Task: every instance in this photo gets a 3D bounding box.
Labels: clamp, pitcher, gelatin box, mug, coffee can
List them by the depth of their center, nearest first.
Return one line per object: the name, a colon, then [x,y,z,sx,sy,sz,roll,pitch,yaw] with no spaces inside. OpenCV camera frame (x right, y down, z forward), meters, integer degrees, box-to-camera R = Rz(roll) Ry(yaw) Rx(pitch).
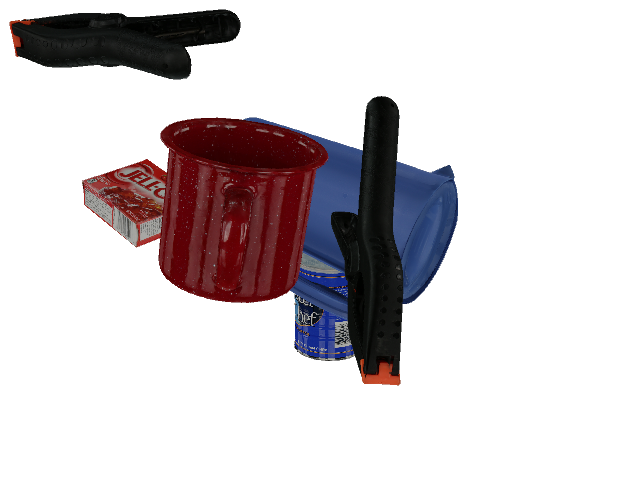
mug: [-0.046,-0.012,0.591,0.093,0.081,0.117,6,21,-7]
clamp: [-0.147,-0.153,0.803,0.172,0.039,0.120,11,23,21]
clamp: [0.039,0.007,0.807,0.036,0.210,0.165,3,-41,-9]
gelatin box: [-0.162,-0.036,0.969,0.073,0.030,0.089,-23,44,-36]
pitcher: [0.005,-0.030,1.084,0.243,0.145,0.149,23,27,23]
coffee can: [0.013,0.086,1.520,0.103,0.140,0.103,0,20,0]
